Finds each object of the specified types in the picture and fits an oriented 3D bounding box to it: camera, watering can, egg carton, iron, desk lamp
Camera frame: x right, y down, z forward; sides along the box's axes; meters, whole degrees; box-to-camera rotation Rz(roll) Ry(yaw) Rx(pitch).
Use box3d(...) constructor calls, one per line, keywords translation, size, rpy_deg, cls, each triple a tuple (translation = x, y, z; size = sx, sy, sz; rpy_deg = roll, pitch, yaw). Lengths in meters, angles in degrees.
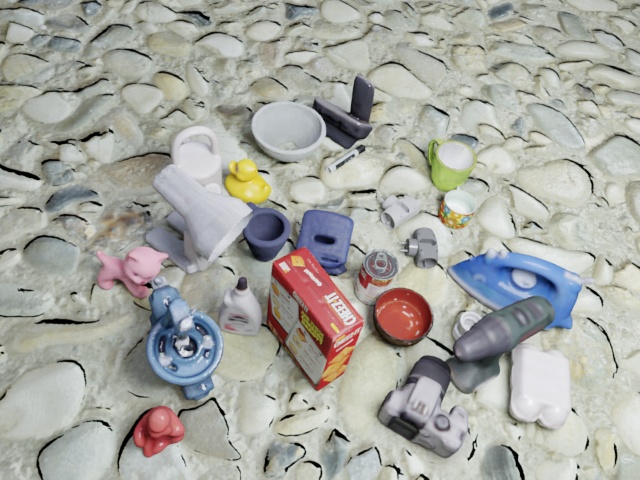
box3d(translation=(0.190, 0.270, 0.971), size=(0.143, 0.101, 0.137), rpy_deg=(27, 55, 10), cls="camera")
box3d(translation=(-0.239, -0.143, 1.132), size=(0.172, 0.194, 0.101), rpy_deg=(40, 58, 18), cls="watering can")
box3d(translation=(0.393, 0.261, 1.030), size=(0.107, 0.069, 0.150), rpy_deg=(14, 54, 0), cls="egg carton")
box3d(translation=(0.390, 0.072, 1.118), size=(0.258, 0.141, 0.119), rpy_deg=(21, 55, 6), cls="iron")
box3d(translation=(-0.227, -0.029, 1.042), size=(0.203, 0.213, 0.118), rpy_deg=(33, 57, 14), cls="desk lamp")

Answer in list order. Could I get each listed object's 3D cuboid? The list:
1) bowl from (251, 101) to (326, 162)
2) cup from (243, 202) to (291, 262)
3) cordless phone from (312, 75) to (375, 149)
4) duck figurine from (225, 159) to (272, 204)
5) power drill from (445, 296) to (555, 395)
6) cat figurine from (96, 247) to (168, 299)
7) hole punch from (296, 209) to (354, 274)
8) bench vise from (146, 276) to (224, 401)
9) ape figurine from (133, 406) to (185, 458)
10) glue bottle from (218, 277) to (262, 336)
box3d(translation=(-0.073, -0.233, 1.296), size=(0.167, 0.075, 0.167), rpy_deg=(5, 55, -6), cls="bowl")
box3d(translation=(-0.114, -0.010, 1.121), size=(0.092, 0.095, 0.117), rpy_deg=(-26, 63, -25), cls="cup")
box3d(translation=(0.059, -0.316, 1.309), size=(0.147, 0.185, 0.094), rpy_deg=(29, 56, 11), cls="cordless phone")
box3d(translation=(-0.150, -0.131, 1.205), size=(0.104, 0.086, 0.078), rpy_deg=(26, 55, 10), cls="duck figurine")
box3d(translation=(0.291, 0.183, 0.982), size=(0.230, 0.208, 0.075), rpy_deg=(-25, 62, -24), cls="power drill")
box3d(translation=(-0.339, 0.046, 1.030), size=(0.128, 0.118, 0.067), rpy_deg=(13, 54, 0), cls="cat figurine")
box3d(translation=(0.010, 0.004, 1.134), size=(0.108, 0.091, 0.101), rpy_deg=(11, 54, -2), cls="hole punch")
box3d(translation=(-0.240, 0.139, 0.918), size=(0.207, 0.220, 0.122), rpy_deg=(42, 59, 19), cls="bench vise")
box3d(translation=(-0.249, 0.290, 0.889), size=(0.078, 0.092, 0.076), rpy_deg=(10, 54, -2), cls="ape figurine")
box3d(translation=(-0.136, 0.111, 0.984), size=(0.078, 0.173, 0.037), rpy_deg=(7, 54, -4), cls="glue bottle")
